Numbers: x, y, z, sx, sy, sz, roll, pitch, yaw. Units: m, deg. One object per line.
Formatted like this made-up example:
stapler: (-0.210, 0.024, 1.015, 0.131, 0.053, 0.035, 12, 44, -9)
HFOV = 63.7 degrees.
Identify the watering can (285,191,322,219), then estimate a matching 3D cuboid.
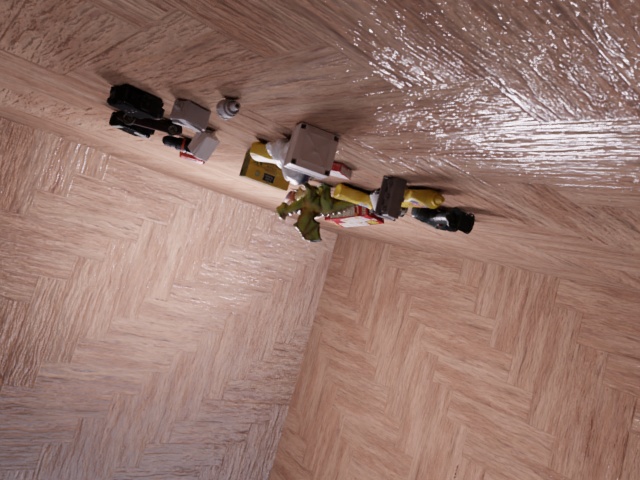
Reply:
watering can: (-0.024, -0.155, 2.445, 0.349, 0.104, 0.222, 15, 176, 46)

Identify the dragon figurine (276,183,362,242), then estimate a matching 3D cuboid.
dragon figurine: (0.006, -0.103, 2.043, 0.412, 0.244, 0.121, 17, 171, 22)

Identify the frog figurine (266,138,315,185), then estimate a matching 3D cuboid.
frog figurine: (-0.080, -0.226, 1.397, 0.160, 0.125, 0.134, 24, 143, 4)
